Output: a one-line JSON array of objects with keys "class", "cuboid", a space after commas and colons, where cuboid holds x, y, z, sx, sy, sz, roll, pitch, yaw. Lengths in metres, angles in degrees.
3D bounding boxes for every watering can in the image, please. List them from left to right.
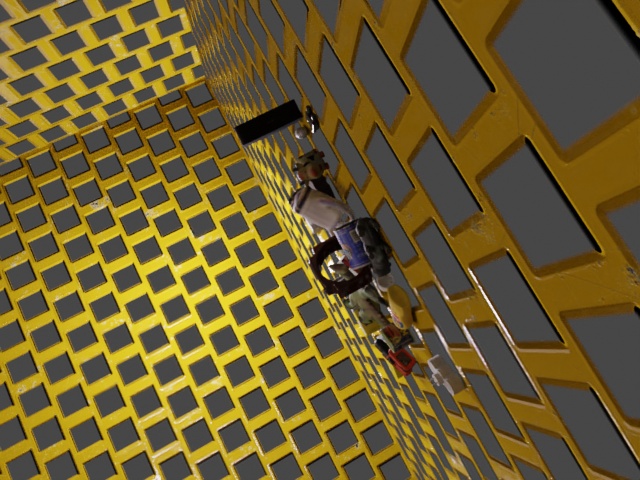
[{"class": "watering can", "cuboid": [0.006, -0.091, 1.811, 0.224, 0.105, 0.343, 27, 164, -5]}]

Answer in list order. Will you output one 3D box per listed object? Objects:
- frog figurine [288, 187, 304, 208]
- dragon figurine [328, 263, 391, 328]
[{"class": "frog figurine", "cuboid": [-0.045, -0.155, 2.245, 0.160, 0.125, 0.134, 25, 152, 9]}, {"class": "dragon figurine", "cuboid": [0.187, 0.232, 1.883, 0.412, 0.123, 0.240, 44, 168, 8]}]
